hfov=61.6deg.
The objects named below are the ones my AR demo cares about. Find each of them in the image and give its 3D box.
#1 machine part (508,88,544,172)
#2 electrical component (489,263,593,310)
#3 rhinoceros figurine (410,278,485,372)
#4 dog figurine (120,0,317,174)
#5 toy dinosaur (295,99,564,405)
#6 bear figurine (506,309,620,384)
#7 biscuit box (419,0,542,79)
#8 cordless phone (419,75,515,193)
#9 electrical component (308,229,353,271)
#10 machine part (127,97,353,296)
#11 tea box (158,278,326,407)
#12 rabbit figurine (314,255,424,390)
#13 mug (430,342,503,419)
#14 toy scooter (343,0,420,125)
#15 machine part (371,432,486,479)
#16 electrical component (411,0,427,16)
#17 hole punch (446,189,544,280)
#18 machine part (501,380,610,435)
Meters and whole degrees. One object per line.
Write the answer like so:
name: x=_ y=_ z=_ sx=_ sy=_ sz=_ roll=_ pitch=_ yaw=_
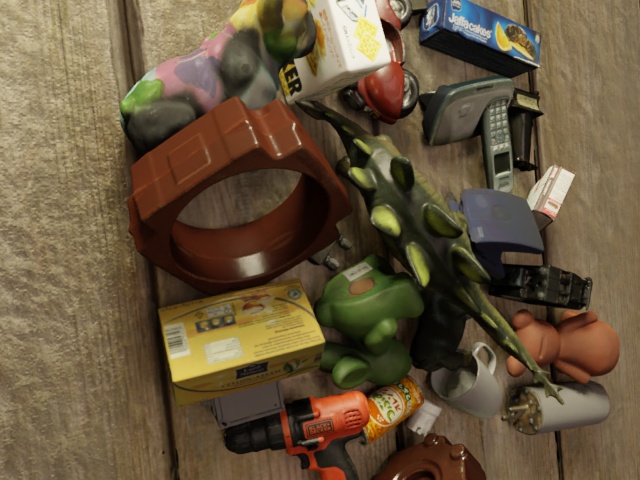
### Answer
machine part: x=0.340 y=-0.183 z=0.895 sx=0.084 sy=0.039 sz=0.138 roll=1 pitch=88 yaw=-36
electrical component: x=0.339 y=0.071 z=0.849 sx=0.134 sy=0.115 sz=0.058 roll=14 pitch=81 yaw=-28
rhinoceros figurine: x=0.175 y=0.095 z=0.776 sx=0.112 sy=0.073 sz=0.190 roll=8 pitch=80 yaw=8
dog figurine: x=-0.104 y=-0.192 z=0.571 sx=0.191 sy=0.109 sz=0.219 roll=2 pitch=124 yaw=-30
toy dinosaur: x=0.131 y=-0.002 z=0.663 sx=0.105 sy=0.198 sz=0.471 roll=-43 pitch=91 yaw=13
bear figurine: x=0.380 y=0.172 z=0.887 sx=0.196 sy=0.132 sz=0.120 roll=5 pitch=87 yaw=-9
biscuit box: x=0.251 y=-0.313 z=0.834 sx=0.202 sy=0.063 sz=0.059 roll=9 pitch=85 yaw=-27
cordless phone: x=0.231 y=-0.147 z=0.814 sx=0.146 sy=0.089 sz=0.184 roll=-18 pitch=102 yaw=-27
electrical component: x=-0.001 y=-0.002 z=0.725 sx=0.094 sy=0.021 sz=0.063 roll=39 pitch=73 yaw=-21
machine part: x=-0.083 y=-0.039 z=0.575 sx=0.201 sy=0.087 sz=0.201 roll=-32 pitch=143 yaw=9
tea box: x=-0.090 y=0.114 z=0.614 sx=0.170 sy=0.068 sz=0.098 roll=-9 pitch=51 yaw=-18
rabbit figurine: x=0.069 y=0.133 z=0.712 sx=0.159 sy=0.121 sz=0.170 roll=-31 pitch=117 yaw=-20
mug: x=0.234 y=0.216 z=0.820 sx=0.107 sy=0.081 sz=0.109 roll=45 pitch=66 yaw=-31
toy scooter: x=0.062 y=-0.249 z=0.730 sx=0.135 sy=0.075 sz=0.183 roll=-4 pitch=93 yaw=-22
machine part: x=0.136 y=0.342 z=0.709 sx=0.179 sy=0.179 sz=0.056 roll=-43 pitch=105 yaw=-21
electrical component: x=0.125 y=-0.368 z=0.778 sx=0.102 sy=0.045 sz=0.078 roll=-11 pitch=93 yaw=-27
hole punch: x=0.256 y=-0.018 z=0.794 sx=0.115 sy=0.092 sz=0.142 roll=26 pitch=46 yaw=-29
machine part: x=0.401 y=0.278 z=0.901 sx=0.243 sy=0.079 sz=0.079 roll=3 pitch=88 yaw=-26
